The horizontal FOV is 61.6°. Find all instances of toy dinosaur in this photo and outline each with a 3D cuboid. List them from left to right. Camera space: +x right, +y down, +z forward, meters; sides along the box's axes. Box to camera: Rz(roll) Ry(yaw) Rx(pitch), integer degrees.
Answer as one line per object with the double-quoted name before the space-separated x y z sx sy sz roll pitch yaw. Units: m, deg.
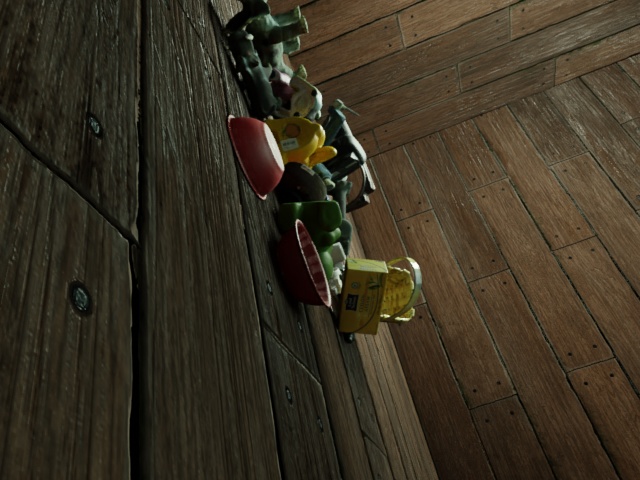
"toy dinosaur" -0.132 -0.465 1.310 0.404 0.192 0.131 93 -16 -64

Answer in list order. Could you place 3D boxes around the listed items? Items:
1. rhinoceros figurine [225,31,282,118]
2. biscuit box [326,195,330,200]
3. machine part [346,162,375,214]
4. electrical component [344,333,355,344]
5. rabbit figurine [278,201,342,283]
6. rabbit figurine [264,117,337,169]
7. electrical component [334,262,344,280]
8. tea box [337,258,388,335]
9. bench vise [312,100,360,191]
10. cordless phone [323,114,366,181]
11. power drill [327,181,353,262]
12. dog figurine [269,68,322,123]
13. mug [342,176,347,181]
"rhinoceros figurine" -0.150 -0.359 1.178 0.112 0.073 0.190 -44 115 -71
"biscuit box" 0.024 -0.054 1.636 0.059 0.063 0.202 -93 162 -69
"machine part" 0.059 -0.185 1.707 0.087 0.201 0.201 8 62 -77
"electrical component" 0.067 0.220 1.346 0.094 0.021 0.063 -85 153 -73
"rabbit figurine" -0.018 0.008 1.070 0.159 0.121 0.170 -106 -167 -86
"rabbit figurine" -0.052 -0.206 1.243 0.122 0.162 0.173 60 -16 25
"electrical component" 0.038 0.086 1.440 0.102 0.045 0.078 -92 -171 -61
"tea box" 0.098 0.133 1.267 0.068 0.098 0.169 -92 -173 -67
"bench vise" -0.004 -0.245 1.386 0.129 0.240 0.224 15 32 -39
"cordless phone" 0.032 -0.261 1.494 0.088 0.147 0.184 16 48 -58
"power drill" 0.048 -0.049 1.494 0.232 0.086 0.207 96 0 -75
"dog figurine" -0.073 -0.338 1.336 0.219 0.192 0.108 -18 131 -81
"mug" 0.039 -0.210 1.612 0.109 0.081 0.107 68 13 5
